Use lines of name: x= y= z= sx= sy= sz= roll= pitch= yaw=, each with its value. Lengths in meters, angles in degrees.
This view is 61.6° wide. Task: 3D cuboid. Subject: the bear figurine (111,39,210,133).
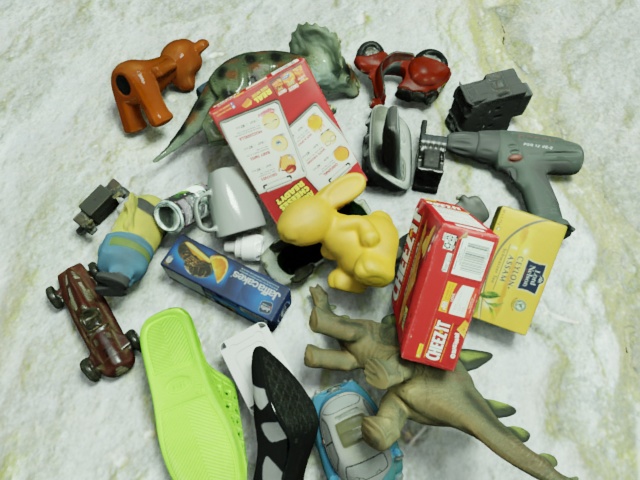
bear figurine: x=-0.282 y=-0.290 z=0.989 sx=0.120 sy=0.131 sz=0.196 roll=-3 pitch=25 yaw=36

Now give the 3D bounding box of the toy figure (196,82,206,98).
toy figure: x=-0.155 y=-0.291 z=1.005 sx=0.154 sy=0.057 sz=0.064 roll=-27 pitch=74 yaw=-17

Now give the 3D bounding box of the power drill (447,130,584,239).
power drill: x=0.329 y=-0.093 z=0.902 sx=0.232 sy=0.085 sz=0.207 roll=0 pitch=58 yaw=0

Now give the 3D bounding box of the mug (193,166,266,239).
mug: x=-0.151 y=-0.059 z=0.857 sx=0.109 sy=0.081 sz=0.107 roll=-14 pitch=89 yaw=-26

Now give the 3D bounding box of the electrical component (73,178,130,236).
electrical component: x=-0.358 y=-0.051 z=0.880 sx=0.045 sy=0.078 sz=0.102 roll=38 pitch=67 yaw=4

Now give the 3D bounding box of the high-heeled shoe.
high-heeled shoe: x=-0.072 y=0.276 z=0.703 sx=0.145 sy=0.086 sz=0.249 roll=-34 pitch=67 yaw=25

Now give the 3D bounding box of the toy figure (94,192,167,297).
toy figure: x=-0.292 y=0.006 z=0.840 sx=0.082 sy=0.089 sz=0.180 roll=-29 pitch=41 yaw=34

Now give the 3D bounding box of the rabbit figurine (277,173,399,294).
rabbit figurine: x=0.026 y=-0.017 z=0.776 sx=0.173 sy=0.122 sz=0.162 roll=19 pitch=78 yaw=-15

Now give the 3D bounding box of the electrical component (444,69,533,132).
electrical component: x=0.299 y=-0.236 z=0.944 sx=0.134 sy=0.114 sz=0.058 roll=-15 pitch=67 yaw=-5

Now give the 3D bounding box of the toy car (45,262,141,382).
toy car: x=-0.344 y=0.117 z=0.814 sx=0.089 sy=0.053 sz=0.202 roll=-32 pitch=69 yaw=-11

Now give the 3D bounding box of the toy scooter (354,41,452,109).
toy scooter: x=0.148 y=-0.290 z=0.989 sx=0.184 sy=0.075 sz=0.135 roll=11 pitch=68 yaw=0

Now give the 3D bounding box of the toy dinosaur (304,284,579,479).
toy dinosaur: x=0.131 y=0.176 z=0.681 sx=0.198 sy=0.105 sz=0.472 roll=-6 pitch=30 yaw=-34

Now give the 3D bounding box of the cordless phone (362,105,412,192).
cordless phone: x=0.112 y=-0.177 z=0.879 sx=0.089 sy=0.184 sz=0.146 roll=2 pitch=65 yaw=6

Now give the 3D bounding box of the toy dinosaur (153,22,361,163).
toy dinosaur: x=-0.106 y=-0.262 z=0.933 sx=0.405 sy=0.131 sz=0.192 roll=-13 pitch=77 yaw=-11

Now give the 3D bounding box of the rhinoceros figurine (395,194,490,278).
rhinoceros figurine: x=0.181 y=-0.001 z=0.842 sx=0.190 sy=0.112 sz=0.073 roll=-33 pitch=97 yaw=1

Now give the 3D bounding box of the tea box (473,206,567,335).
tea box: x=0.283 y=0.042 z=0.796 sx=0.098 sy=0.068 sz=0.169 roll=18 pitch=96 yaw=10

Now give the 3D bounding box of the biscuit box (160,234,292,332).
biscuit box: x=-0.143 y=0.066 z=0.831 sx=0.203 sy=0.059 sz=0.063 roll=25 pitch=67 yaw=12

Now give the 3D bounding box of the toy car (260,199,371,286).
toy car: x=-0.002 y=-0.003 z=0.859 sx=0.202 sy=0.056 sz=0.073 roll=-35 pitch=97 yaw=-16

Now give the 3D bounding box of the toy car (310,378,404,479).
toy car: x=0.048 y=0.262 z=0.714 sx=0.109 sy=0.102 sz=0.162 roll=-18 pitch=68 yaw=-9

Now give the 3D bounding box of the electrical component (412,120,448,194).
electrical component: x=0.190 y=-0.147 z=0.926 sx=0.048 sy=0.074 sz=0.119 roll=11 pitch=62 yaw=6
